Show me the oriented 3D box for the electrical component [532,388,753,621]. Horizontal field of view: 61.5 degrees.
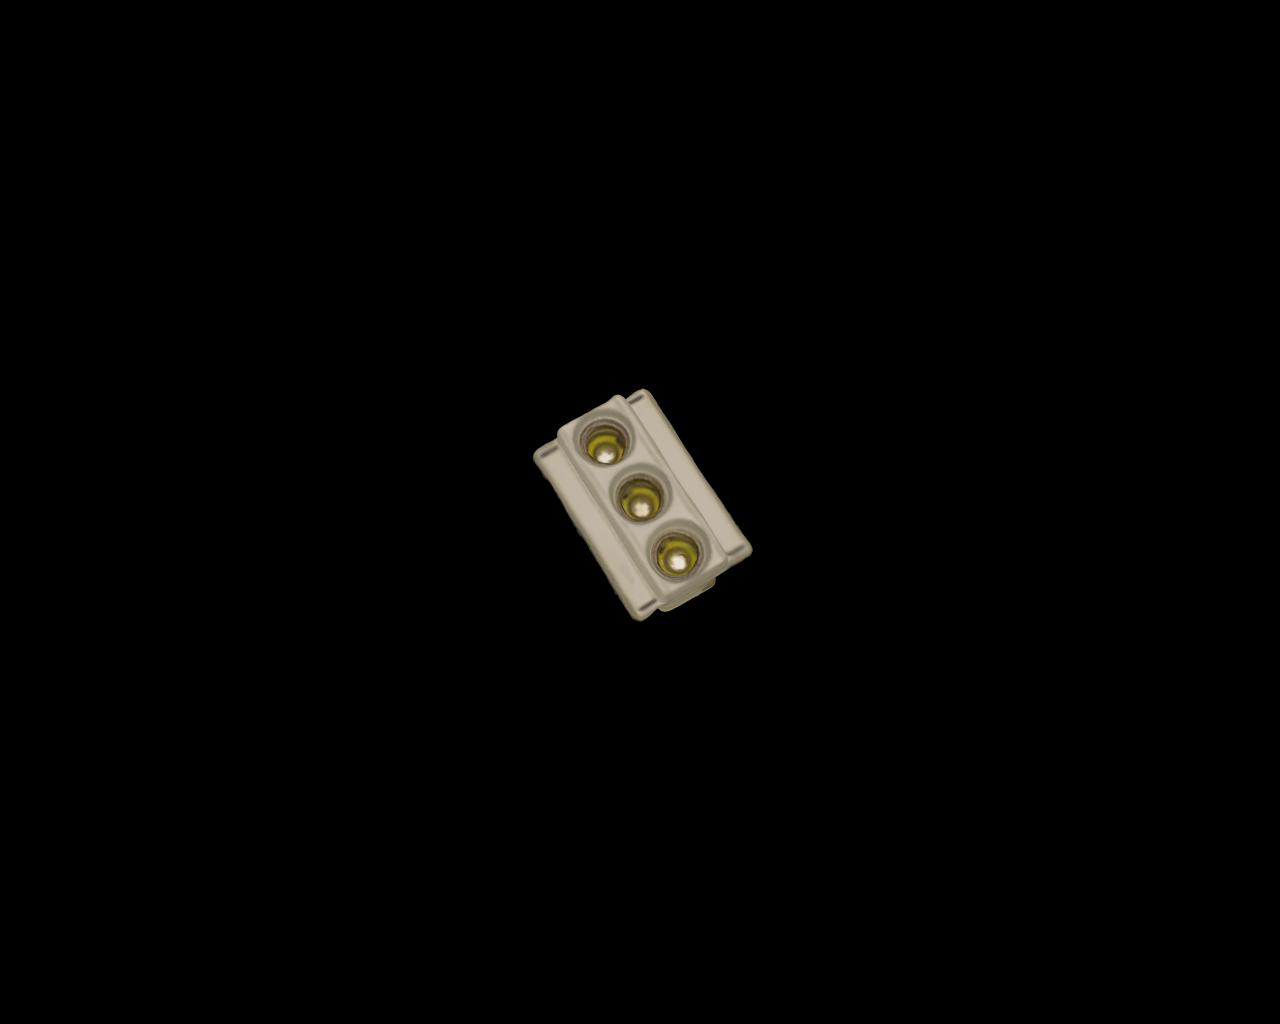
[{"bbox_3d":[0.001,-0.003,0.650,0.079,0.121,0.063,-30,-15,-9],"label":"electrical component"}]
